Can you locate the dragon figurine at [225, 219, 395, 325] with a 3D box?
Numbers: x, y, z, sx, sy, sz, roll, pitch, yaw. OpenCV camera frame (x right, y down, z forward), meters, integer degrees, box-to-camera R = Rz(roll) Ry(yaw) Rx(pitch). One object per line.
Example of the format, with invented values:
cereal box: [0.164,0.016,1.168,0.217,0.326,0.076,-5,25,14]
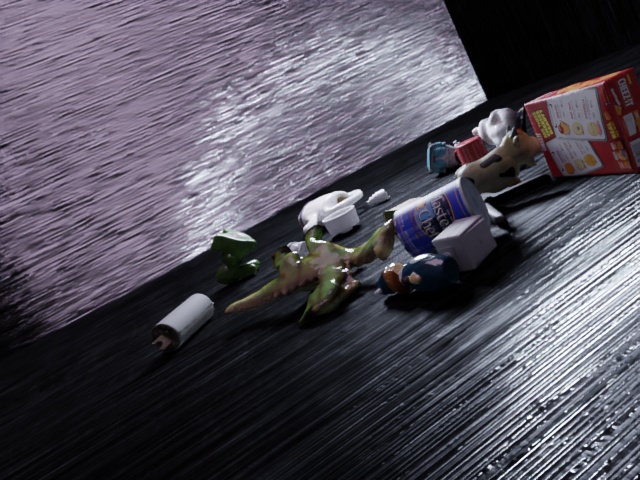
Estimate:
dragon figurine: [-0.022,0.084,1.018,0.410,0.121,0.246,-35,17,3]

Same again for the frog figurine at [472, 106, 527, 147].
frog figurine: [0.534,-0.330,1.554,0.159,0.135,0.125,1,52,32]

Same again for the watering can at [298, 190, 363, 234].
watering can: [0.005,-0.090,1.798,0.222,0.103,0.353,-18,13,49]
